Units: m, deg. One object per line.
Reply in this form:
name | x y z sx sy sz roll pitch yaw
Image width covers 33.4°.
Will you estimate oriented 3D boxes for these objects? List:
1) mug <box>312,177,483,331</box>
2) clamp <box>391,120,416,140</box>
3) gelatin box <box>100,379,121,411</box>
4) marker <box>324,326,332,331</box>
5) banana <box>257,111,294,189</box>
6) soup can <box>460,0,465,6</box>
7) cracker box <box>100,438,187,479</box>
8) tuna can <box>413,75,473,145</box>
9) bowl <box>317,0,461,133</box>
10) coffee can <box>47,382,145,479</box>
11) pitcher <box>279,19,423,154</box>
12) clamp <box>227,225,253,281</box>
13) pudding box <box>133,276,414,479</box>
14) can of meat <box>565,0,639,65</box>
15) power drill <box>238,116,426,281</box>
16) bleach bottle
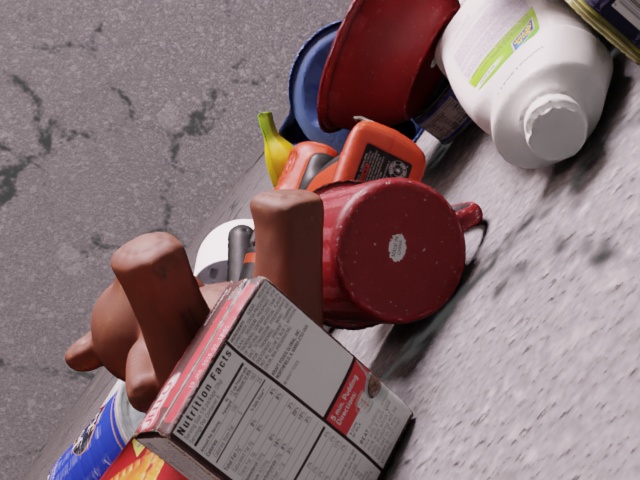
mug | 0.043 0.004 0.623 0.117 0.093 0.082 -19 4 -19
clamp | 0.014 0.004 0.859 0.210 0.036 0.164 -47 20 47
gelatin box | -0.165 0.128 0.999 0.089 0.030 0.073 -41 18 56
marker | -0.028 0.102 0.796 0.121 0.020 0.020 -55 9 -3
banana | -0.004 -0.040 0.928 0.197 0.037 0.069 48 -140 -61
soup can | 0.131 -0.195 0.919 0.102 0.068 0.068 -54 9 -3
cracker box | -0.094 0.188 0.598 0.164 0.072 0.214 -53 15 6
tuna can | 0.111 -0.120 0.849 0.086 0.033 0.086 -52 10 12
bowl | 0.061 -0.142 0.796 0.162 0.055 0.162 -56 -15 -23
coffee can | -0.144 0.177 0.847 0.140 0.102 0.102 -48 11 35
pitcher | 0.039 -0.148 1.074 0.243 0.149 0.145 -126 48 -84
clamp | -0.066 0.067 0.893 0.171 0.039 0.120 -117 28 -61
pudding box | -0.018 0.086 0.503 0.039 0.113 0.090 -16 37 56
can of meat | 0.175 -0.150 0.568 0.084 0.057 0.102 -48 11 22
power drill | -0.005 0.001 0.754 0.188 0.057 0.184 -19 50 66
bleach bottle | 0.121 -0.098 0.640 0.103 0.068 0.250 -54 11 23
